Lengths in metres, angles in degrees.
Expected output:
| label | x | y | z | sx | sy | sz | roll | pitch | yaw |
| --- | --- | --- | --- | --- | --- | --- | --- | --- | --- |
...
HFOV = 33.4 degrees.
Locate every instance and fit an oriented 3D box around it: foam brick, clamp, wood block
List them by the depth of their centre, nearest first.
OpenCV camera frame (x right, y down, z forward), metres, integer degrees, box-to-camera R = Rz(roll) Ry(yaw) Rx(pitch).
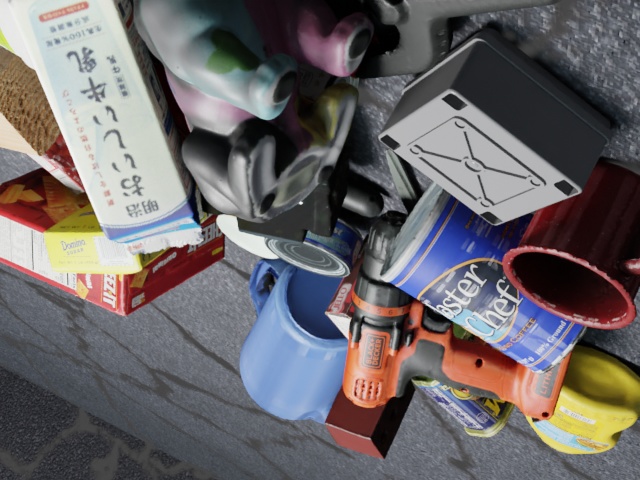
| label | x | y | z | sx | sy | sz | roll | pitch | yaw |
| --- | --- | --- | --- | --- | --- | --- | --- | --- | --- |
| clamp | 0.037 | -0.156 | 0.621 | 0.164 | 0.036 | 0.210 | 37 | 161 | -5 |
| clamp | -0.027 | -0.062 | 0.917 | 0.171 | 0.039 | 0.120 | 36 | 153 | -31 |
| foam brick | 0.047 | 0.156 | 0.999 | 0.051 | 0.078 | 0.053 | 16 | 156 | 26 |
| wood block | -0.335 | -0.157 | 1.044 | 0.206 | 0.090 | 0.090 | 15 | 154 | 37 |

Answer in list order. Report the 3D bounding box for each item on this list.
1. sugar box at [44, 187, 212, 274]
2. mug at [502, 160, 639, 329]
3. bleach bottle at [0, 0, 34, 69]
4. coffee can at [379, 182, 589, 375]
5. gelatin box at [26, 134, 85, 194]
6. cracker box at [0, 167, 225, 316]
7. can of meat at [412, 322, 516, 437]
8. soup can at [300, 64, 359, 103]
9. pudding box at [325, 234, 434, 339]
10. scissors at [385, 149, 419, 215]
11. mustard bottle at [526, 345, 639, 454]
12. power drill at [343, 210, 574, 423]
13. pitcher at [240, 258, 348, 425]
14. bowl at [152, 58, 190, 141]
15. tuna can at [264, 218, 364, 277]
| label | x | y | z | sx | sy | sz | roll | pitch | yaw |
| --- | --- | --- | --- | --- | --- | --- | --- | --- | --- |
| sugar box | -0.167 | -0.022 | 0.993 | 0.093 | 0.176 | 0.048 | 0 | 114 | 22 |
| mug | 0.187 | 0.000 | 0.705 | 0.093 | 0.081 | 0.117 | 39 | 158 | -20 |
| bleach bottle | -0.324 | -0.236 | 0.894 | 0.251 | 0.068 | 0.102 | 27 | 157 | 15 |
| coffee can | 0.130 | 0.021 | 0.801 | 0.140 | 0.102 | 0.103 | 32 | 159 | -3 |
| gelatin box | -0.254 | -0.102 | 1.081 | 0.089 | 0.073 | 0.030 | 42 | 155 | -24 |
| cracker box | -0.230 | -0.015 | 1.118 | 0.214 | 0.163 | 0.072 | 20 | 121 | 26 |
| can of meat | 0.145 | 0.119 | 1.003 | 0.084 | 0.102 | 0.058 | 41 | 158 | -19 |
| soup can | -0.031 | -0.115 | 0.760 | 0.102 | 0.068 | 0.068 | 25 | 158 | 15 |
| pudding box | 0.060 | 0.062 | 1.004 | 0.039 | 0.090 | 0.113 | 11 | 152 | 40 |
| scissors | 0.101 | -0.007 | 0.898 | 0.096 | 0.016 | 0.202 | 23 | 157 | 16 |
| mustard bottle | 0.245 | 0.163 | 1.024 | 0.096 | 0.058 | 0.191 | 22 | 157 | 13 |
| power drill | 0.117 | 0.072 | 0.900 | 0.188 | 0.057 | 0.184 | 11 | 119 | 6 |
| pitcher | -0.015 | 0.093 | 1.144 | 0.149 | 0.145 | 0.243 | 18 | 155 | -2 |
| bowl | -0.158 | -0.116 | 0.944 | 0.162 | 0.055 | 0.162 | 27 | 159 | 11 |
| tuna can | -0.006 | 0.001 | 0.957 | 0.086 | 0.033 | 0.086 | 19 | 163 | 6 |
